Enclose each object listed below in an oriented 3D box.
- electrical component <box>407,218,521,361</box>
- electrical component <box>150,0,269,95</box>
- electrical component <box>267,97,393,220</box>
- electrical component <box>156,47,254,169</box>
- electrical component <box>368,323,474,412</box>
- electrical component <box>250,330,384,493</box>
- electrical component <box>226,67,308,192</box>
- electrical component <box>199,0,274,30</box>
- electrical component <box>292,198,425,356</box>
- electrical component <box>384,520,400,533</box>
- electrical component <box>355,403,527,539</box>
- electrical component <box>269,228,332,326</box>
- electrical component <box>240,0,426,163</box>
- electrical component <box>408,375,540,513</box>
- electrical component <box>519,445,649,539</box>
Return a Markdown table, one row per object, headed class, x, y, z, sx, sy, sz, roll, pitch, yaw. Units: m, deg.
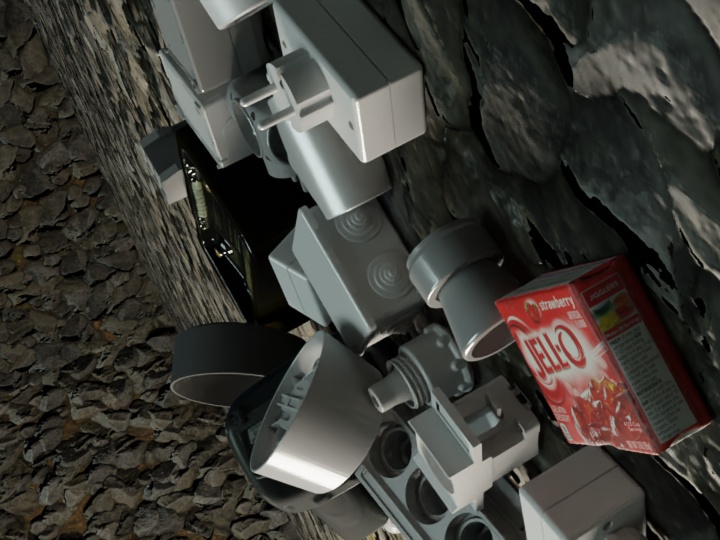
| class | x | y | z | sx | sy | sz | roll | pitch | yaw |
| --- | --- | --- | --- | --- | --- | --- | --- | --- | --- |
| electrical component | 0.054 | 0.009 | 0.515 | 0.055 | 0.045 | 0.045 | 56 | 166 | 23 |
| electrical component | -0.100 | -0.175 | 0.691 | 0.061 | 0.061 | 0.096 | 51 | 163 | 39 |
| electrical component | -0.022 | -0.072 | 0.640 | 0.077 | 0.043 | 0.079 | 63 | 167 | -6 |
| electrical component | -0.101 | -0.132 | 0.782 | 0.096 | 0.061 | 0.061 | 52 | 163 | 38 |
| electrical component | 0.035 | 0.065 | 0.659 | 0.048 | 0.062 | 0.048 | 55 | 164 | 25 |
| electrical component | -0.031 | 0.091 | 0.687 | 0.064 | 0.099 | 0.099 | 31 | 180 | -24 |
| electrical component | -0.051 | -0.088 | 0.716 | 0.077 | 0.044 | 0.079 | 45 | 159 | 52 |
| electrical component | -0.070 | -0.169 | 0.609 | 0.047 | 0.055 | 0.055 | 61 | 167 | -11 |
| electrical component | 0.000 | 0.000 | 0.692 | 0.099 | 0.048 | 0.099 | 59 | 167 | 11 |
| electrical component | 0.031 | 0.180 | 0.925 | 0.059 | 0.054 | 0.095 | 51 | 163 | 39 |
| electrical component | 0.060 | 0.140 | 0.673 | 0.063 | 0.078 | 0.121 | 12 | -153 | -47 |
| electrical component | -0.016 | 0.009 | 0.773 | 0.077 | 0.047 | 0.065 | 30 | 157 | 28 |
| electrical component | -0.021 | -0.092 | 0.529 | 0.083 | 0.076 | 0.047 | 53 | 165 | 32 |
| electrical component | 0.066 | 0.095 | 0.602 | 0.042 | 0.064 | 0.081 | 54 | 164 | 34 |
| electrical component | 0.120 | 0.137 | 0.517 | 0.076 | 0.047 | 0.065 | 48 | 160 | 45 |
